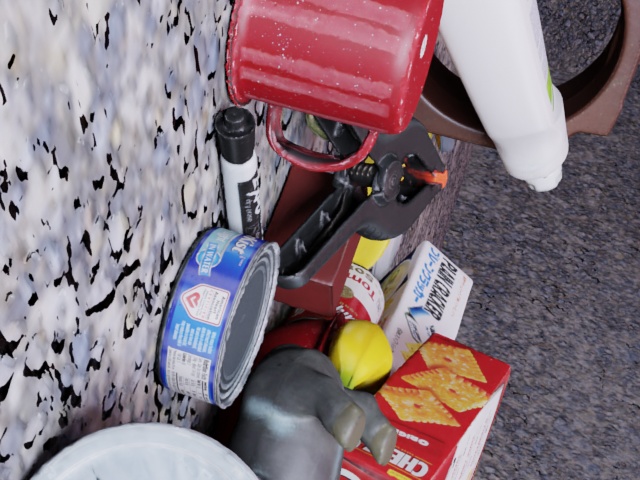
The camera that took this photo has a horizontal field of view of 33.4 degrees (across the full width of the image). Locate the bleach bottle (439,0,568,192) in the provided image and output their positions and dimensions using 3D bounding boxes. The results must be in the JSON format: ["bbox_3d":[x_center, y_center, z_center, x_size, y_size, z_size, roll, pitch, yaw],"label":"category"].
[{"bbox_3d":[0.128,-0.119,0.732,0.250,0.068,0.102,60,30,-45],"label":"bleach bottle"}]

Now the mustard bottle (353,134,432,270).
[{"bbox_3d":[0.056,-0.065,0.914,0.191,0.058,0.096,-63,167,-49],"label":"mustard bottle"}]

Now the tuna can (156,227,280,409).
[{"bbox_3d":[-0.049,0.038,0.528,0.086,0.034,0.086,17,89,-81],"label":"tuna can"}]

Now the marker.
[{"bbox_3d":[-0.039,-0.025,0.527,0.121,0.020,0.020,92,17,-59],"label":"marker"}]

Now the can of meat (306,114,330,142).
[{"bbox_3d":[0.032,-0.116,0.690,0.083,0.057,0.102,-48,153,-66],"label":"can of meat"}]

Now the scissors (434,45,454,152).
[{"bbox_3d":[0.098,-0.159,0.926,0.202,0.016,0.096,81,-5,-49],"label":"scissors"}]

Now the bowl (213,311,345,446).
[{"bbox_3d":[-0.032,0.118,0.711,0.162,0.055,0.162,16,89,-81],"label":"bowl"}]

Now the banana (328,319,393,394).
[{"bbox_3d":[0.021,0.092,0.704,0.069,0.037,0.198,-55,166,-13],"label":"banana"}]

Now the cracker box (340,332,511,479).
[{"bbox_3d":[0.046,0.172,0.698,0.213,0.072,0.164,-28,138,-63],"label":"cracker box"}]

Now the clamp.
[{"bbox_3d":[0.026,-0.046,0.618,0.171,0.039,0.120,-23,128,-56],"label":"clamp"}]

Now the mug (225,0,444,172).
[{"bbox_3d":[0.008,-0.087,0.502,0.093,0.081,0.117,-54,158,-65],"label":"mug"}]

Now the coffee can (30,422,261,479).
[{"bbox_3d":[-0.058,0.134,0.429,0.140,0.103,0.103,78,29,-72],"label":"coffee can"}]

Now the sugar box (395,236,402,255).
[{"bbox_3d":[0.076,-0.064,1.089,0.093,0.048,0.176,-49,157,-68],"label":"sugar box"}]

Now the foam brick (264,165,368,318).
[{"bbox_3d":[-0.004,0.001,0.678,0.051,0.053,0.078,89,20,-62],"label":"foam brick"}]

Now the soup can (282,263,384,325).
[{"bbox_3d":[0.009,0.067,0.828,0.102,0.068,0.068,-58,162,-61],"label":"soup can"}]
